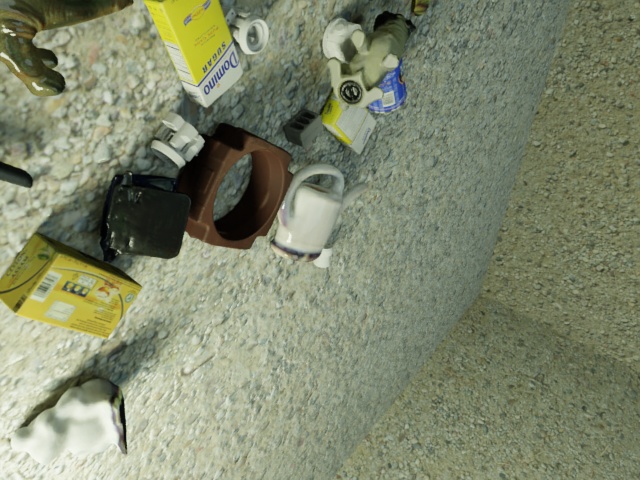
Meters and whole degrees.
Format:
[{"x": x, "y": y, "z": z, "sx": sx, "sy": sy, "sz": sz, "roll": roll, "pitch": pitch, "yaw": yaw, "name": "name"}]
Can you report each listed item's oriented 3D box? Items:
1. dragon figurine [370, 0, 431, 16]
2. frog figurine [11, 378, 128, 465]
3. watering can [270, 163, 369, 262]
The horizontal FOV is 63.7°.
[{"x": 0.162, "y": -0.579, "z": 0.947, "sx": 0.401, "sy": 0.122, "sz": 0.247, "roll": 69, "pitch": 39, "yaw": -53, "name": "dragon figurine"}, {"x": -0.399, "y": 0.296, "z": 0.829, "sx": 0.160, "sy": 0.125, "sz": 0.134, "roll": -6, "pitch": 136, "yaw": -16, "name": "frog figurine"}, {"x": 0.004, "y": -0.059, "z": 1.169, "sx": 0.347, "sy": 0.105, "sz": 0.222, "roll": 3, "pitch": 112, "yaw": -60, "name": "watering can"}]
